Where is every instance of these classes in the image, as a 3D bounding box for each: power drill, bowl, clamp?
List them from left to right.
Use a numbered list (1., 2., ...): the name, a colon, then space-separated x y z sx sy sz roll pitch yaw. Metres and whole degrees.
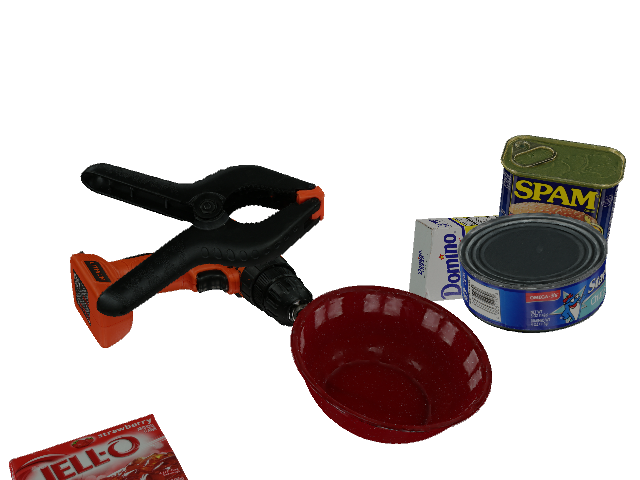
1. power drill: -0.118 0.042 0.961 0.187 0.057 0.185 -11 26 -26
2. clamp: -0.086 -0.020 0.745 0.171 0.120 0.039 -16 -25 -14
3. bowl: 0.051 0.108 0.846 0.162 0.055 0.162 9 36 -7

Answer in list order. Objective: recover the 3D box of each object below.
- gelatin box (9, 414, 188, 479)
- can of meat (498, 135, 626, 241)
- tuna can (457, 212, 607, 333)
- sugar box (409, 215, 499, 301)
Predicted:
1. gelatin box: -0.124 0.140 0.603 0.089 0.030 0.073 -15 28 -20
2. can of meat: 0.205 -0.037 0.925 0.102 0.084 0.057 10 41 14
3. tuna can: 0.125 0.018 0.628 0.086 0.034 0.086 -6 29 3
4. sugar box: 0.195 0.019 1.269 0.176 0.093 0.048 -5 20 -24
